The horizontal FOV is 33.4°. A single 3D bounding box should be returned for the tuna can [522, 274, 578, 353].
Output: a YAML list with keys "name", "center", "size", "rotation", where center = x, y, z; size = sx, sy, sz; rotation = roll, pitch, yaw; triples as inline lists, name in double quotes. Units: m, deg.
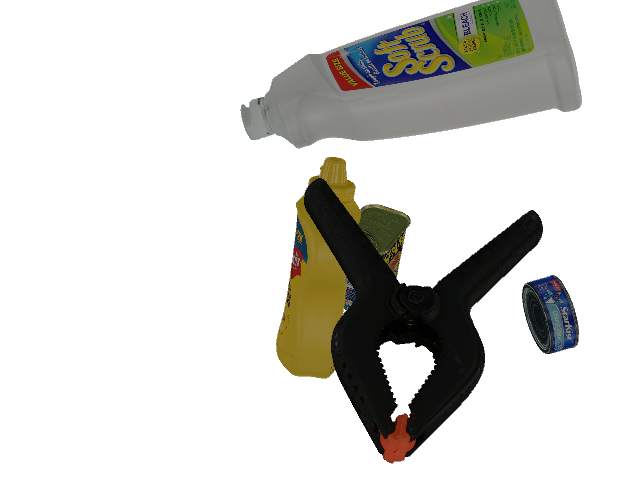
- name: "tuna can"
  center: [0.259, 0.084, 1.207]
  size: [0.033, 0.086, 0.086]
  rotation: [-15, 1, -6]

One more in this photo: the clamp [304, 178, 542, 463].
- name: "clamp"
  center: [0.049, 0.041, 0.682]
  size: [0.164, 0.209, 0.036]
  rotation: [13, -41, 8]

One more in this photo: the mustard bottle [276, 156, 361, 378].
- name: "mustard bottle"
  center: [0.000, 0.019, 0.952]
  size: [0.058, 0.192, 0.096]
  rotation: [7, 20, -6]

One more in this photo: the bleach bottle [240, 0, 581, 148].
- name: "bleach bottle"
  center: [0.062, -0.117, 0.810]
  size: [0.251, 0.102, 0.068]
  rotation: [-14, -39, 12]

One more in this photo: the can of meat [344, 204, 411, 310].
- name: "can of meat"
  center: [0.054, 0.021, 1.171]
  size: [0.057, 0.084, 0.102]
  rotation: [19, 33, 16]
